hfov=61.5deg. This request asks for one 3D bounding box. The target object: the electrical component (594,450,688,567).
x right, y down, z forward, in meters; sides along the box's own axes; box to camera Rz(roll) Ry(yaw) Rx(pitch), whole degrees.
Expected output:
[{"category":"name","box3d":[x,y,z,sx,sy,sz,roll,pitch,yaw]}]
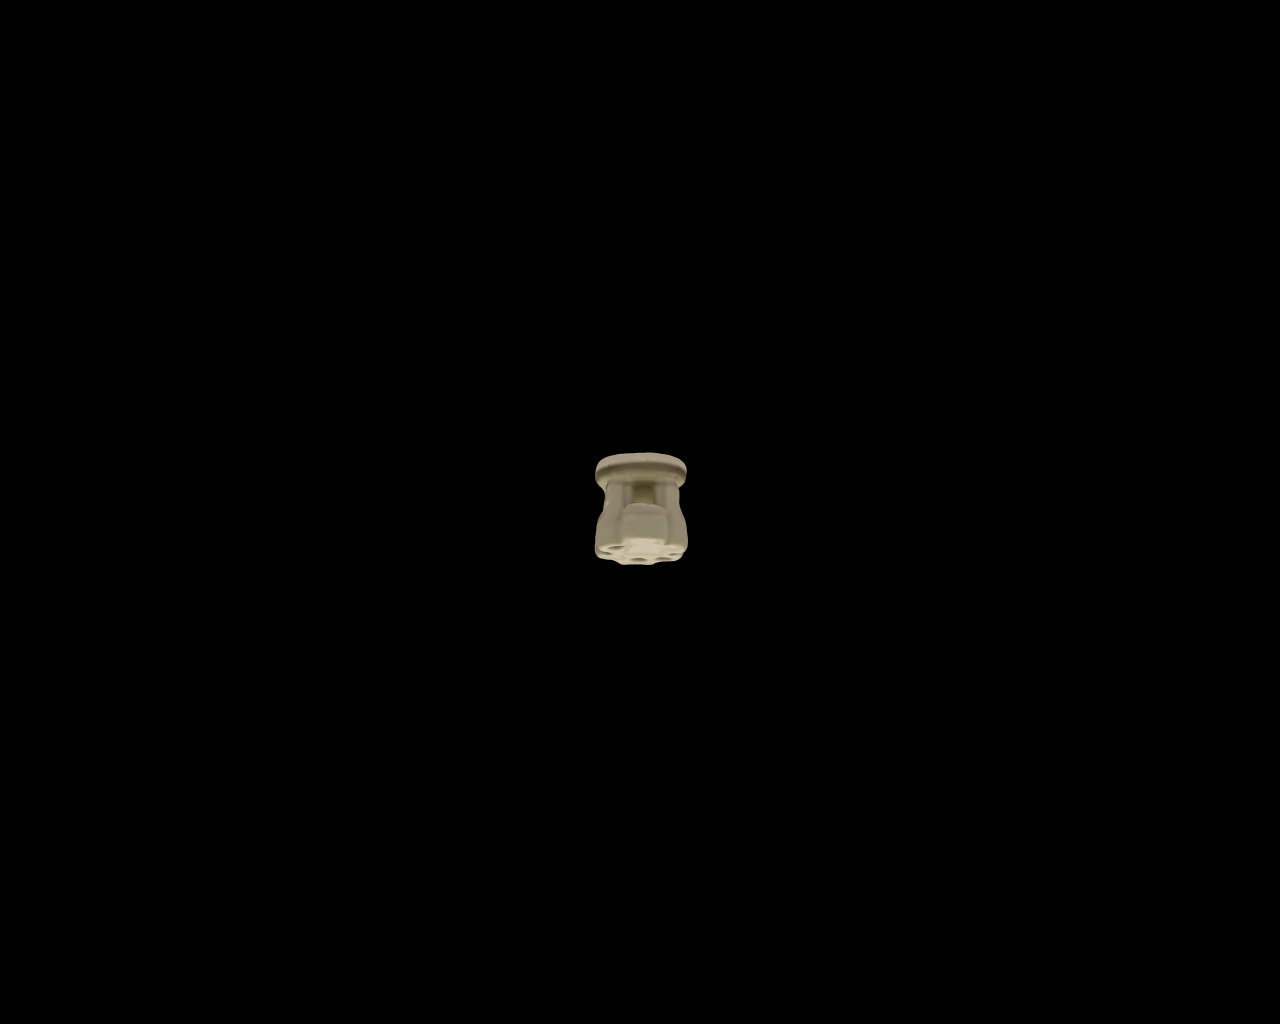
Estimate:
[{"category":"electrical component","box3d":[0.001,-0.003,0.650,0.058,0.057,0.078,1,-15,-3]}]
